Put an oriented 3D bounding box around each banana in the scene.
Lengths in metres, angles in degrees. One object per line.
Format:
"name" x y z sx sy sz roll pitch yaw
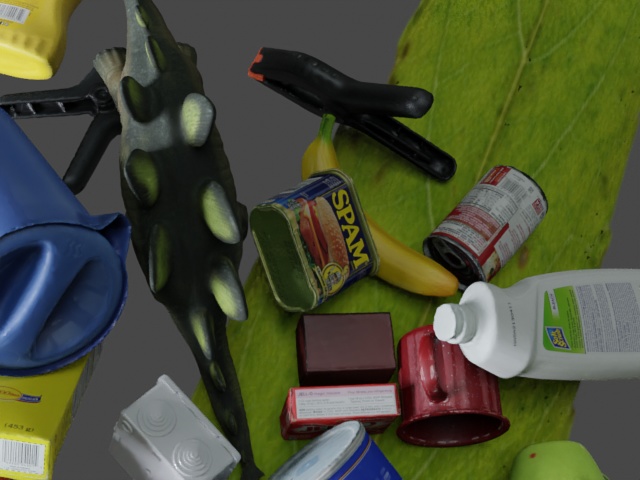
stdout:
"banana" 0.040 -0.016 0.948 0.198 0.070 0.037 53 39 7

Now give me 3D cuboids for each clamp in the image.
"clamp" -0.195 -0.112 0.967 0.171 0.039 0.120 -28 74 -18
"clamp" 0.030 -0.121 0.973 0.210 0.164 0.036 25 79 27

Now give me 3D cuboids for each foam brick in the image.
"foam brick" 0.021 0.093 0.904 0.078 0.053 0.051 -1 67 -9

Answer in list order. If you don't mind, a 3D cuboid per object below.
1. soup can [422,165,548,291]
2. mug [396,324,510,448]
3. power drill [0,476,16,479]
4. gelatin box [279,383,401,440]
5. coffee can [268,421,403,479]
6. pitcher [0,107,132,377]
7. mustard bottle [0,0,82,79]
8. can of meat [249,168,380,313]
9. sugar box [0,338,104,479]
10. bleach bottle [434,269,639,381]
"soup can" 0.149 -0.011 0.957 0.068 0.068 0.102 40 67 9
"mug" 0.102 0.115 0.876 0.093 0.117 0.081 -13 60 20
"power drill" -0.319 0.158 0.782 0.187 0.057 0.184 14 24 -8
"gelatin box" 0.015 0.141 0.871 0.089 0.073 0.030 -2 68 -9
"coffee can" 0.032 0.222 0.803 0.102 0.103 0.140 -39 94 -21
"pitcher" -0.261 -0.009 0.826 0.149 0.145 0.243 -1 31 -35
"mustard bottle" -0.265 -0.246 1.004 0.096 0.058 0.191 13 66 4
"can of meat" -0.006 0.001 0.905 0.083 0.058 0.102 -30 106 -41
"sugar box" -0.228 0.107 0.815 0.093 0.048 0.176 11 29 -4
"bleach bottle" 0.200 0.065 0.883 0.250 0.068 0.102 5 65 -31
